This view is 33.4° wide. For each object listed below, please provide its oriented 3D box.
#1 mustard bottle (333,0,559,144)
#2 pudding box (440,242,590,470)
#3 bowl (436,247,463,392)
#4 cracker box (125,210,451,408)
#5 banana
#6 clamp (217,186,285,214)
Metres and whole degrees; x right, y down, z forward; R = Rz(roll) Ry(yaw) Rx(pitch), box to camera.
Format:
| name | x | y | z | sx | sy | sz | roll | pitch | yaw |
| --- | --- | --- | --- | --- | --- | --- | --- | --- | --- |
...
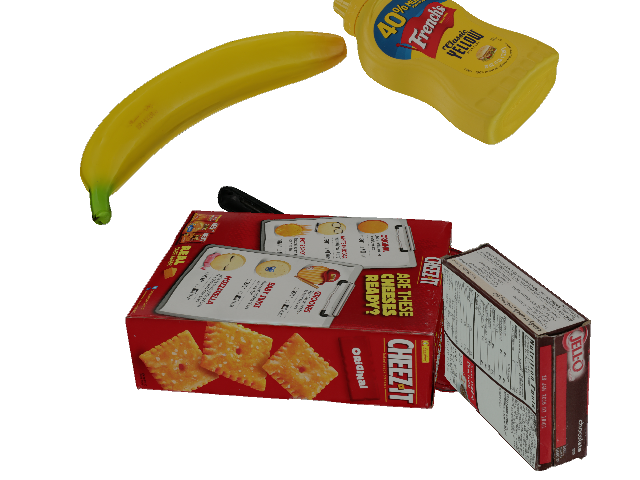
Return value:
| name | x | y | z | sx | sy | sz | roll | pitch | yaw |
| --- | --- | --- | --- | --- | --- | --- | --- | --- | --- |
| mustard bottle | 0.088 | -0.155 | 0.863 | 0.192 | 0.096 | 0.058 | 33 | -26 | 26 |
| pudding box | 0.111 | 0.065 | 0.621 | 0.039 | 0.090 | 0.114 | -14 | 27 | -19 |
| bowl | 0.157 | 0.085 | 1.165 | 0.161 | 0.162 | 0.055 | 0 | -6 | -38 |
| cracker box | -0.015 | 0.047 | 0.792 | 0.214 | 0.072 | 0.164 | 3 | 29 | 10 |
| banana | -0.074 | -0.080 | 0.646 | 0.197 | 0.070 | 0.037 | -39 | -25 | -22 |
| clamp | -0.013 | 0.011 | 1.032 | 0.210 | 0.036 | 0.164 | 18 | 23 | -1 |
